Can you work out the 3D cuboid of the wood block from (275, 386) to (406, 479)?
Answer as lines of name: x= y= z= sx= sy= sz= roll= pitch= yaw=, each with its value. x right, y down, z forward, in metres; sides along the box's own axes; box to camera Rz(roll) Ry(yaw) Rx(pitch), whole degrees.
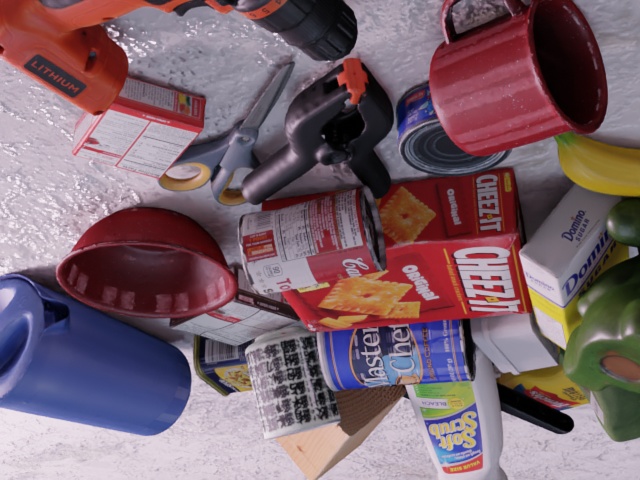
wood block: x=0.015 y=0.199 z=1.242 sx=0.090 sy=0.091 sz=0.206 roll=-34 pitch=166 yaw=-25

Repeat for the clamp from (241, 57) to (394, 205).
clamp: x=0.018 y=-0.073 z=0.795 sx=0.120 sy=0.039 sz=0.172 roll=-5 pitch=157 yaw=-23

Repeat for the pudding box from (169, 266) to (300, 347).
pudding box: x=-0.086 y=0.070 z=1.084 sx=0.089 sy=0.039 sz=0.114 roll=20 pitch=151 yaw=-37

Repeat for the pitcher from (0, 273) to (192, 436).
pitcher: x=-0.260 y=0.137 z=1.131 sx=0.149 sy=0.145 sz=0.242 roll=22 pitch=174 yaw=41

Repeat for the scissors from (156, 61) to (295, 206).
scissors: x=-0.077 y=-0.078 z=0.810 sx=0.096 sy=0.016 sz=0.202 roll=1 pitch=154 yaw=-7

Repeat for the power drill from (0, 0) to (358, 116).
power drill: x=-0.093 y=-0.140 z=0.646 sx=0.188 sy=0.057 sz=0.184 roll=-20 pitch=142 yaw=32

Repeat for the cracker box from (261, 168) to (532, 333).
cracker box: x=0.072 y=0.017 z=0.933 sx=0.214 sy=0.072 sz=0.164 roll=-6 pitch=153 yaw=13

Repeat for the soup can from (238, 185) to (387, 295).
soup can: x=-0.005 y=0.001 z=0.829 sx=0.102 sy=0.068 sz=0.068 roll=-12 pitch=151 yaw=12

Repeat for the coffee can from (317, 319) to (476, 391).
coffee can: x=0.077 y=0.093 z=1.049 sx=0.140 sy=0.103 sz=0.102 roll=-6 pitch=152 yaw=14

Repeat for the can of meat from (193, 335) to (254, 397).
can of meat: x=-0.083 y=0.132 z=1.189 sx=0.084 sy=0.057 sz=0.102 roll=-9 pitch=151 yaw=17

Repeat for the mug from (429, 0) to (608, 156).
mug: x=0.117 y=-0.110 z=0.673 sx=0.082 sy=0.093 sz=0.117 roll=-16 pitch=118 yaw=40

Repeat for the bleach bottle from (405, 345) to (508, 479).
bleach bottle: x=0.162 y=0.204 z=1.172 sx=0.103 sy=0.068 sz=0.251 roll=-6 pitch=120 yaw=25

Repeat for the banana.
banana: x=0.266 y=-0.059 z=0.808 sx=0.198 sy=0.037 sz=0.069 roll=1 pitch=154 yaw=1

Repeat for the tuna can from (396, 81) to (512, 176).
tuna can: x=0.098 y=-0.081 z=0.778 sx=0.086 sy=0.034 sz=0.086 roll=1 pitch=154 yaw=0

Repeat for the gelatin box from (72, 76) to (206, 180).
gelatin box: x=-0.135 y=-0.084 z=0.790 sx=0.073 sy=0.030 sz=0.089 roll=14 pitch=152 yaw=-26

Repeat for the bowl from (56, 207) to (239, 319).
bowl: x=-0.152 y=0.015 z=0.959 sx=0.162 sy=0.055 sz=0.162 roll=1 pitch=153 yaw=0

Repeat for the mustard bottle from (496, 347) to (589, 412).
mustard bottle: x=0.266 y=0.162 z=1.225 sx=0.096 sy=0.058 sz=0.192 roll=31 pitch=143 yaw=-32

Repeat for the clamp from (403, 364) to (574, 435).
clamp: x=0.177 y=0.164 z=1.206 sx=0.210 sy=0.036 sz=0.164 roll=-13 pitch=119 yaw=35

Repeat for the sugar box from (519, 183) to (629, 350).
sugar box: x=0.223 y=0.025 z=0.915 sx=0.048 sy=0.093 sz=0.176 roll=36 pitch=169 yaw=27
